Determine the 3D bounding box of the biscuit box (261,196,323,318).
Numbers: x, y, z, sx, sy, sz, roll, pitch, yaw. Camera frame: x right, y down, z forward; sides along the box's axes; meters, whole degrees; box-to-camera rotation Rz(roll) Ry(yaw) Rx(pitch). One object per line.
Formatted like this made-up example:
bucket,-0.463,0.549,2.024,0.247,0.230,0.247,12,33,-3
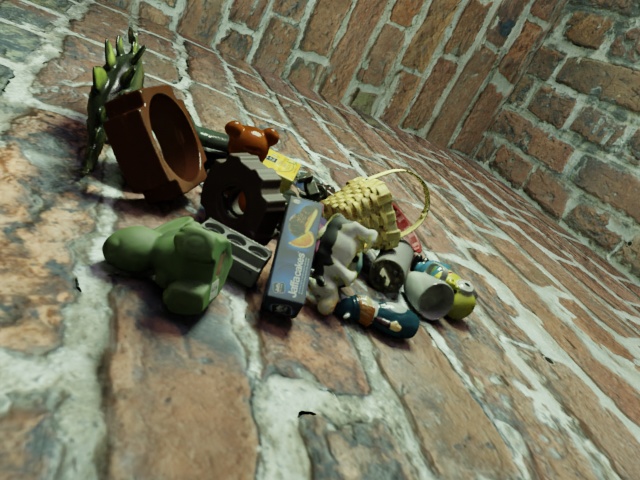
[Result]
biscuit box,-0.044,0.026,0.884,0.063,0.059,0.203,15,56,-6

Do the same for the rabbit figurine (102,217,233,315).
rabbit figurine,-0.219,0.013,0.778,0.170,0.121,0.159,13,18,5

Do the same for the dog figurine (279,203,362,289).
dog figurine,-0.002,-0.003,1.075,0.191,0.108,0.219,25,19,-3

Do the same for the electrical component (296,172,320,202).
electrical component,-0.030,-0.119,1.317,0.045,0.102,0.078,-14,61,-6

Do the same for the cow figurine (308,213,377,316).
cow figurine,0.021,0.041,0.925,0.098,0.167,0.068,30,-8,2

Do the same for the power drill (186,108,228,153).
power drill,-0.234,-0.237,1.255,0.207,0.086,0.232,20,24,-35

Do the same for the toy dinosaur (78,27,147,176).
toy dinosaur,-0.425,-0.287,1.100,0.105,0.198,0.471,9,59,-16

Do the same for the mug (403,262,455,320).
mug,0.221,0.096,1.118,0.081,0.109,0.107,12,12,-23

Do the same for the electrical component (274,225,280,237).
electrical component,-0.120,-0.040,1.129,0.094,0.021,0.063,33,23,13

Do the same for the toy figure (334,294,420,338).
toy figure,0.100,0.132,0.958,0.154,0.058,0.064,21,-16,-12

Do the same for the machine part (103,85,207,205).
machine part,-0.304,-0.179,1.007,0.087,0.201,0.201,-14,17,14

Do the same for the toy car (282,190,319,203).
toy car,-0.018,-0.063,1.259,0.201,0.056,0.074,11,33,-31

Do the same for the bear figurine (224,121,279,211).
bear figurine,-0.161,-0.151,1.078,0.120,0.195,0.132,3,27,-23

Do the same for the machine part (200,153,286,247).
machine part,-0.144,-0.069,0.974,0.180,0.179,0.056,39,26,28

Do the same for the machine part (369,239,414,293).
machine part,0.159,0.052,1.174,0.079,0.079,0.243,30,20,6

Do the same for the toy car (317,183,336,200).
toy car,0.060,-0.083,1.396,0.202,0.053,0.089,36,18,10

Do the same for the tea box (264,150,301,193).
tea box,-0.112,-0.165,1.360,0.098,0.068,0.170,25,22,-6

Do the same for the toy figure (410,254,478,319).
toy figure,0.272,0.103,1.191,0.082,0.089,0.180,-6,28,-33

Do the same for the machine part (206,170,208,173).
machine part,-0.201,-0.127,1.215,0.139,0.039,0.084,1,42,-52

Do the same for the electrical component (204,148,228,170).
electrical component,-0.238,-0.185,1.289,0.119,0.047,0.075,17,25,-21
